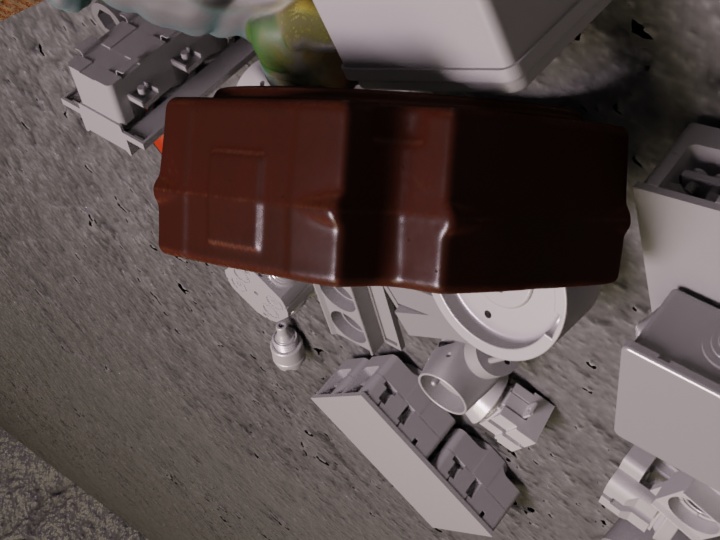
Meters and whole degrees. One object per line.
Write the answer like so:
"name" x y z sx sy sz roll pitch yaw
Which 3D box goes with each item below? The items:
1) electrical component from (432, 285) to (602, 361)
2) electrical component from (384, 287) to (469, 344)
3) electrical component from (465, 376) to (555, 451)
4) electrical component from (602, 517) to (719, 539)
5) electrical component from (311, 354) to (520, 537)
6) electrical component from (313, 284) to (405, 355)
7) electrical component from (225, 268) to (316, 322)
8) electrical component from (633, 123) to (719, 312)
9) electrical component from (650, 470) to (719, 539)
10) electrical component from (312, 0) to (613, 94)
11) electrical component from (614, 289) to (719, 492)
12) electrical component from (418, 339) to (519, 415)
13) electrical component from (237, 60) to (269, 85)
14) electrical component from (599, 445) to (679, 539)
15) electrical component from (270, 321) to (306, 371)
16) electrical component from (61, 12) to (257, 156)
"electrical component" 0.100 -0.005 0.671 0.108 0.060 0.108 25 128 37
"electrical component" 0.067 0.014 0.759 0.096 0.061 0.061 11 141 48
"electrical component" 0.117 0.112 0.867 0.055 0.048 0.066 35 156 -4
"electrical component" 0.242 0.223 0.839 0.099 0.064 0.099 33 154 19
"electrical component" 0.055 0.163 1.019 0.186 0.060 0.105 48 155 -14
"electrical component" 0.000 0.000 0.832 0.079 0.063 0.121 25 151 32
"electrical component" -0.077 0.004 0.965 0.080 0.051 0.080 33 154 19
"electrical component" 0.213 0.018 0.555 0.105 0.060 0.186 22 149 37
"electrical component" 0.236 0.143 0.720 0.042 0.063 0.081 40 156 2
"electrical component" 0.053 -0.133 0.487 0.109 0.108 0.056 12 139 47
"electrical component" 0.181 0.065 0.544 0.100 0.048 0.099 29 152 28
"electrical component" 0.090 0.062 0.784 0.043 0.077 0.079 46 154 -9
"electrical component" -0.038 -0.116 0.718 0.077 0.043 0.079 50 137 17
"electrical component" 0.216 0.162 0.789 0.057 0.058 0.078 35 155 21
"electrical component" -0.075 0.075 1.097 0.035 0.035 0.061 28 149 28
"electrical component" -0.134 -0.144 0.724 0.079 0.121 0.063 29 150 25
